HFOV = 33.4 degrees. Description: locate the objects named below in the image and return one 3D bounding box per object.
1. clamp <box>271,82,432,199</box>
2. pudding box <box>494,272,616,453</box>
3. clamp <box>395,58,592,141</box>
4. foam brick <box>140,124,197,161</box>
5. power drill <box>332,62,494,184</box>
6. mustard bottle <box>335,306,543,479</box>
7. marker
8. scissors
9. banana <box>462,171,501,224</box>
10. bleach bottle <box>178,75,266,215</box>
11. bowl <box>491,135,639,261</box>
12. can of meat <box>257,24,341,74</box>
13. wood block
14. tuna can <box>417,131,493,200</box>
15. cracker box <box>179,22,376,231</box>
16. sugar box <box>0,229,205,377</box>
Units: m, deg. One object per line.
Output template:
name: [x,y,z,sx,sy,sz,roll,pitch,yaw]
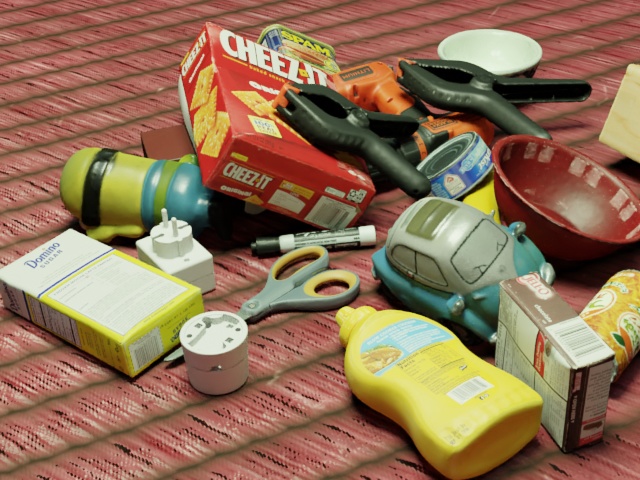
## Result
clamp: [0.035,-0.112,1.043,0.171,0.039,0.120,30,28,-15]
pudding box: [0.177,0.092,0.822,0.039,0.090,0.113,-14,37,-14]
clamp: [0.185,-0.161,1.157,0.210,0.036,0.164,24,37,25]
foam brick: [-0.158,-0.081,1.136,0.051,0.053,0.078,-11,35,-11]
power drill: [0.070,-0.128,1.185,0.184,0.057,0.188,-18,40,-27]
mustard bottle: [0.076,0.105,0.839,0.096,0.058,0.192,-24,40,-28]
marker: [-0.007,0.001,1.033,0.121,0.020,0.020,-6,34,-3]
scissors: [-0.040,0.064,0.946,0.096,0.016,0.201,17,39,27]
banana: [0.169,-0.019,1.031,0.070,0.037,0.197,2,35,11]
bleach bottle: [-0.089,-0.110,1.168,0.102,0.068,0.251,-7,37,-14]
bowl: [0.223,-0.030,1.000,0.162,0.055,0.162,17,34,-12]
can of meat: [-0.024,-0.204,1.277,0.102,0.057,0.084,19,29,-24]
wood block: [0.394,-0.095,1.057,0.090,0.090,0.206,-1,27,-37]
tuna can: [0.132,-0.071,1.074,0.086,0.033,0.086,-36,15,11]
cracker box: [-0.046,-0.116,1.075,0.164,0.072,0.214,19,34,-28]
sugar box: [-0.197,0.052,0.952,0.176,0.048,0.093,20,40,36]
